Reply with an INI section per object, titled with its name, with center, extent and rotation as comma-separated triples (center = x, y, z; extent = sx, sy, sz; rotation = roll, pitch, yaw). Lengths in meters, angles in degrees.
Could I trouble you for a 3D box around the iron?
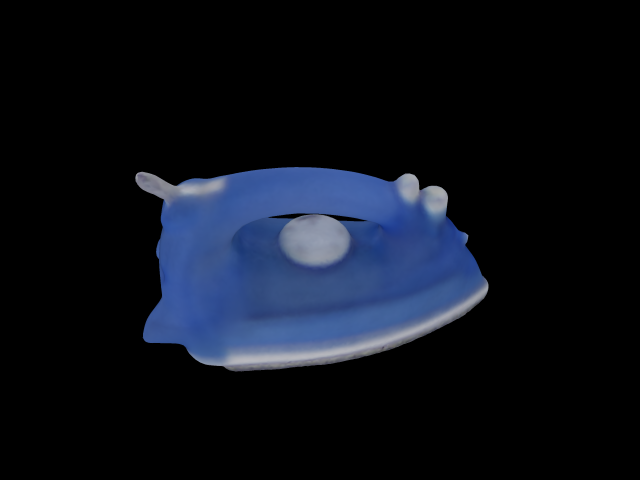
[iron]
center = 0.004, 0.001, 0.400
extent = 0.258, 0.141, 0.118
rotation = -4, 46, -4
